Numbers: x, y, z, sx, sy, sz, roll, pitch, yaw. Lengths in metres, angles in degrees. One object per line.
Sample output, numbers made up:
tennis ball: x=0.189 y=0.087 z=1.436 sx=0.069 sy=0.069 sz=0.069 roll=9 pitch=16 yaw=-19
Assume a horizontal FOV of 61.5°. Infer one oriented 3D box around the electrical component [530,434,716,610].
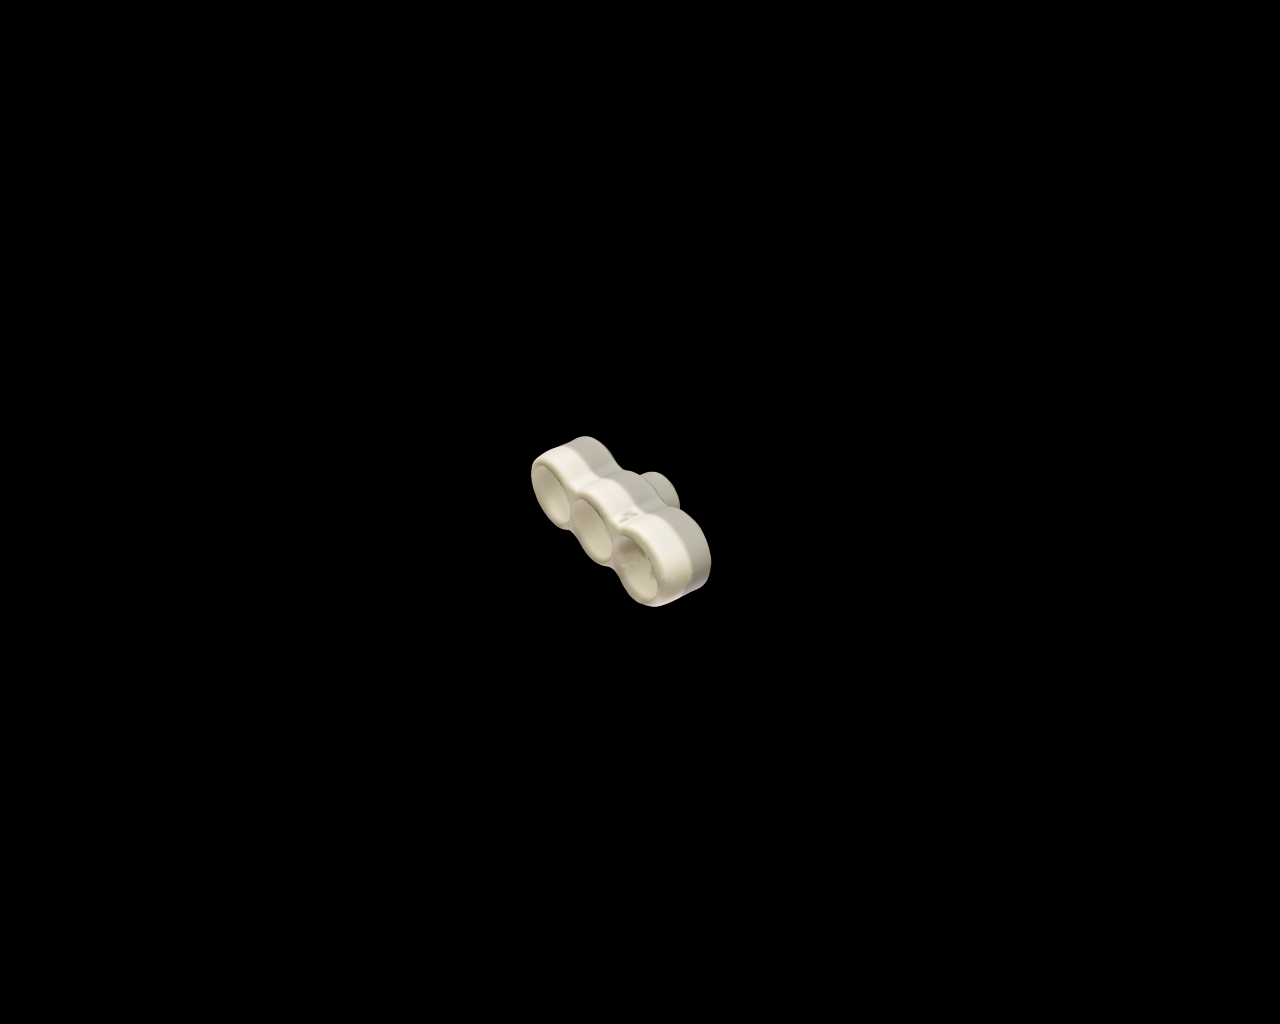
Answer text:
electrical component: x=0.001 y=-0.003 z=0.650 sx=0.074 sy=0.052 sz=0.138 roll=-25 pitch=45 yaw=-28
